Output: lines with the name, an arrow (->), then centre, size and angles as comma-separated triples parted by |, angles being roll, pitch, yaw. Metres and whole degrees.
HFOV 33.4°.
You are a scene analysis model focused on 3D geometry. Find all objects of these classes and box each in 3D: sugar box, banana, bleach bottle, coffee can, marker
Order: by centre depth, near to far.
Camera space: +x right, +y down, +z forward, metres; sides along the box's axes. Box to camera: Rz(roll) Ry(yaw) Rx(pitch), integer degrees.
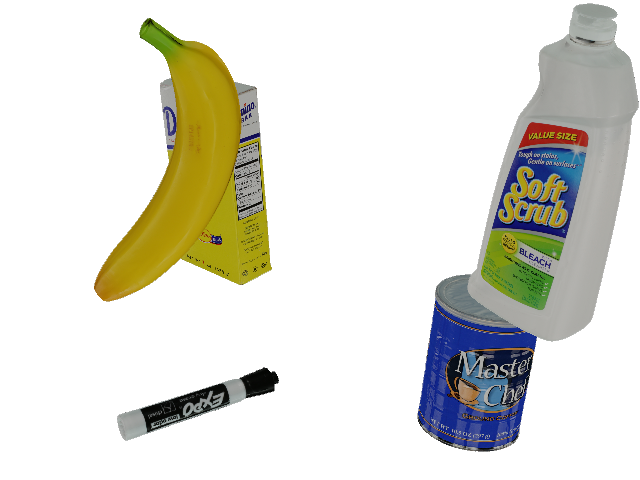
banana -> -0.087, -0.041, 0.635 | 0.069, 0.198, 0.037 | 9, 34, -12
marker -> -0.086, 0.116, 0.766 | 0.121, 0.020, 0.020 | -15, 6, -24
bleach bottle -> 0.173, -0.052, 0.786 | 0.067, 0.251, 0.103 | -23, 41, -34
sugar box -> -0.094, -0.056, 0.958 | 0.093, 0.176, 0.048 | 19, 35, 42
coffee can -> 0.153, 0.117, 1.034 | 0.103, 0.140, 0.103 | 5, 22, -2
